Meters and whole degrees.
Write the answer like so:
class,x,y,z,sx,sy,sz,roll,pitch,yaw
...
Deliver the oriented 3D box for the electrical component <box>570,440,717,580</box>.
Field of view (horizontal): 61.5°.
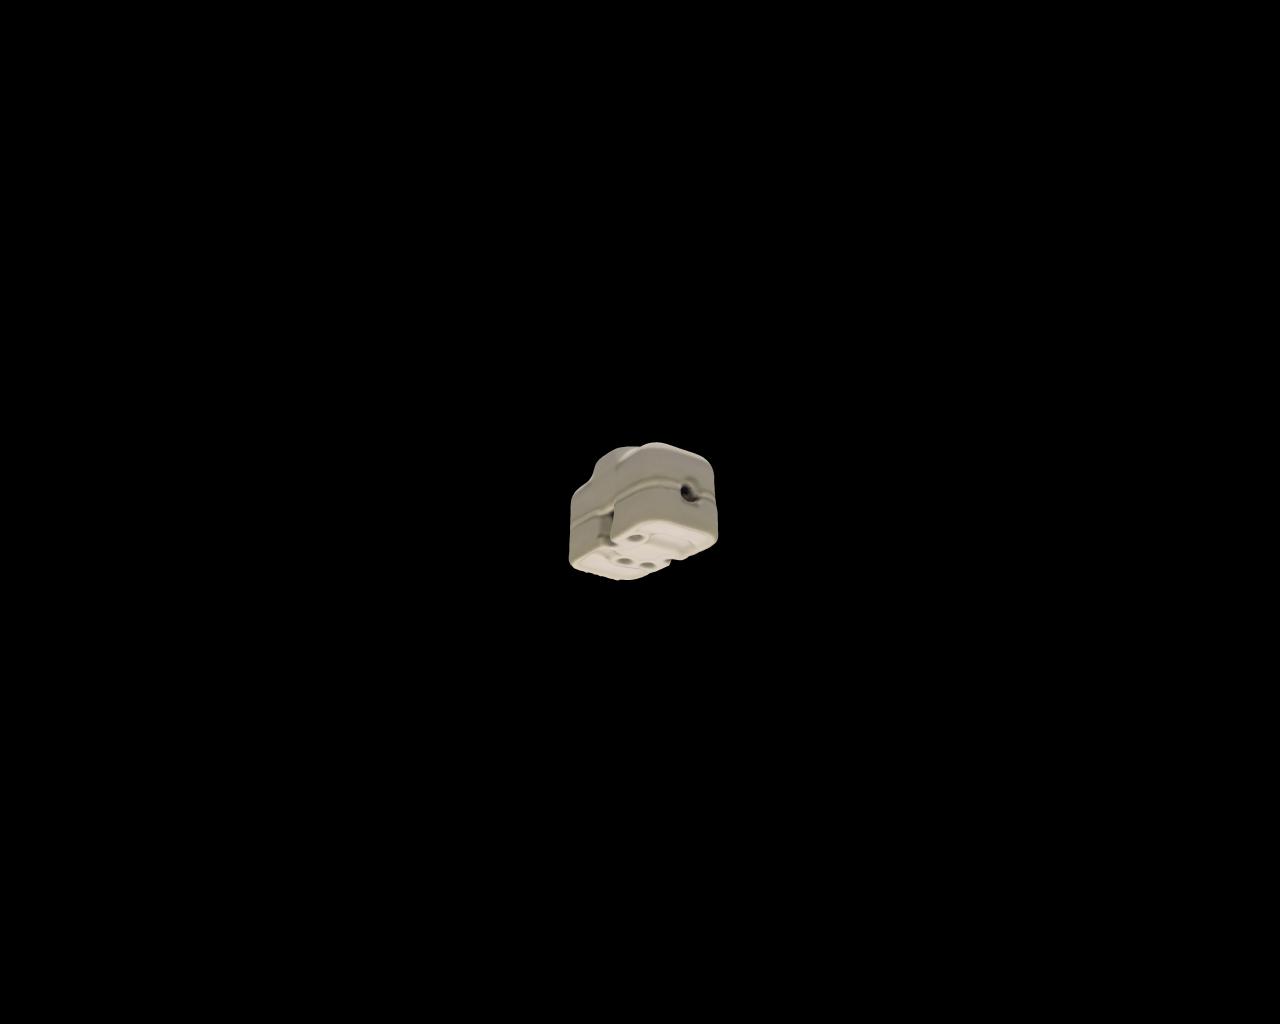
class,x,y,z,sx,sy,sz,roll,pitch,yaw
electrical component,0.001,-0.003,0.650,0.054,0.059,0.095,17,-29,-32
